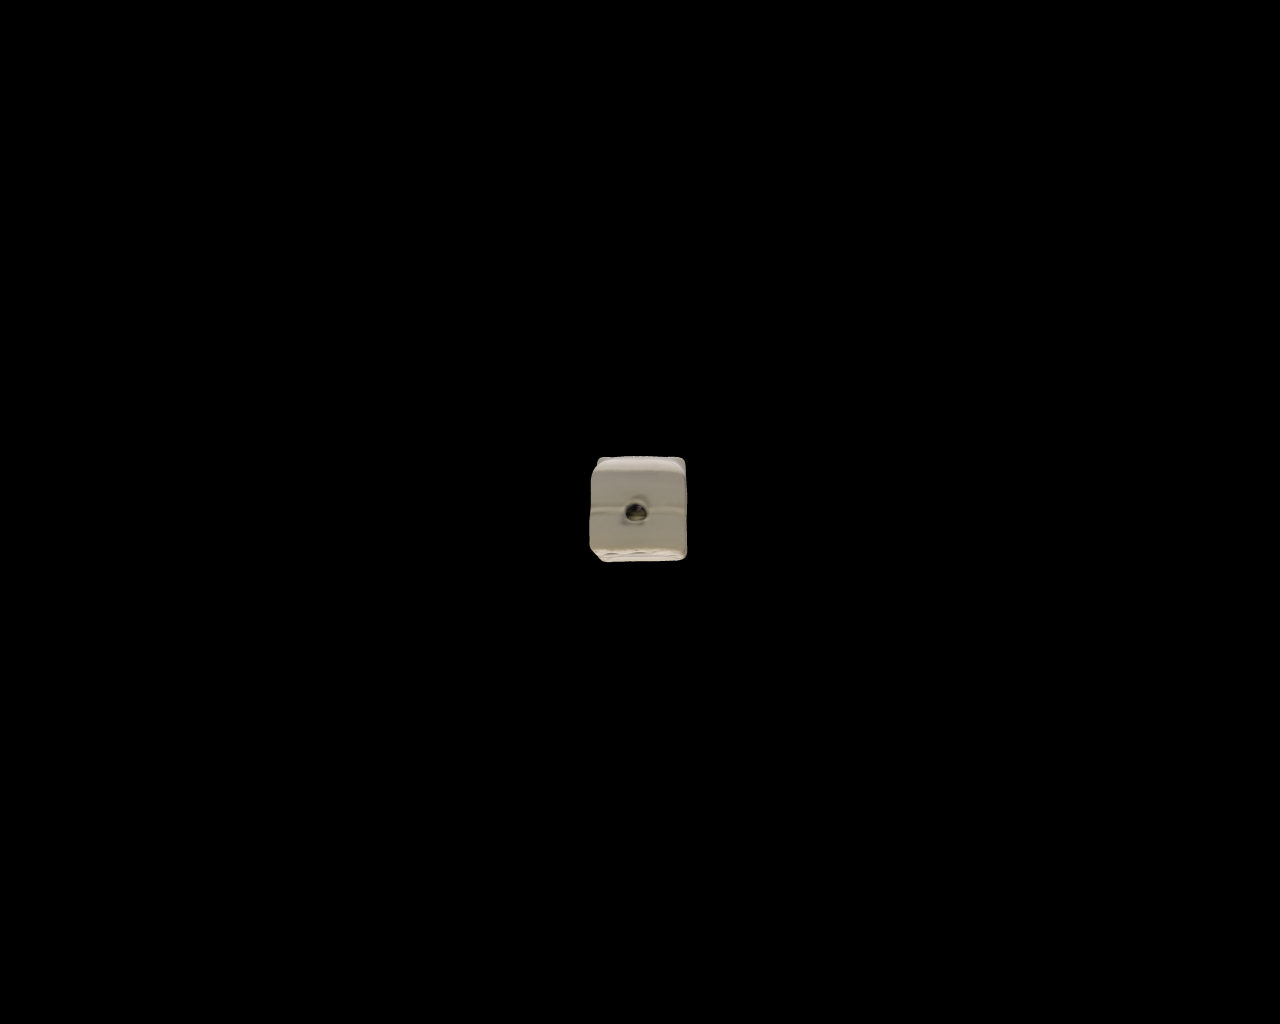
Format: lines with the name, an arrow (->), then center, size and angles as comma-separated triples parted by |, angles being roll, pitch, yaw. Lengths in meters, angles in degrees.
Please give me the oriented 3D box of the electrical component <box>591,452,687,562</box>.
electrical component -> 0.001, -0.003, 0.650 | 0.054, 0.059, 0.095 | 0, -7, 4
